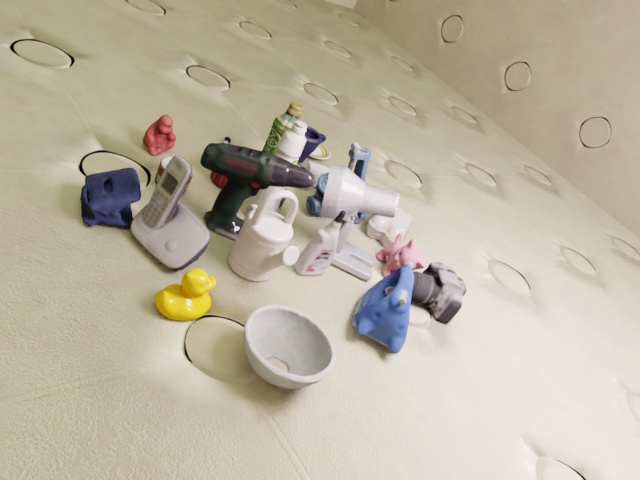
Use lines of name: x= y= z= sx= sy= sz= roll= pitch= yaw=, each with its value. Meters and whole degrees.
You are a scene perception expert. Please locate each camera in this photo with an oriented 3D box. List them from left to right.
camera: x=0.264 y=0.104 z=1.353 sx=0.137 sy=0.100 sz=0.143 roll=20 pitch=33 yaw=-16

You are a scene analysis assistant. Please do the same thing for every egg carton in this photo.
egg carton: x=0.186 y=-0.041 z=1.526 sx=0.107 sy=0.069 sz=0.150 roll=32 pitch=31 yaw=4

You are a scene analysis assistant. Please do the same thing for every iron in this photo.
iron: x=0.159 y=0.115 z=1.212 sx=0.118 sy=0.141 sz=0.258 roll=29 pitch=31 yaw=-1

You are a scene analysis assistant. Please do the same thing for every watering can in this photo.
watering can: x=-0.099 y=-0.013 z=1.133 sx=0.172 sy=0.194 sz=0.101 roll=40 pitch=33 yaw=17

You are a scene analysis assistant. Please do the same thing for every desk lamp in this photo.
desk lamp: x=0.075 y=-0.048 z=1.306 sx=0.203 sy=0.213 sz=0.118 roll=26 pitch=31 yaw=-6

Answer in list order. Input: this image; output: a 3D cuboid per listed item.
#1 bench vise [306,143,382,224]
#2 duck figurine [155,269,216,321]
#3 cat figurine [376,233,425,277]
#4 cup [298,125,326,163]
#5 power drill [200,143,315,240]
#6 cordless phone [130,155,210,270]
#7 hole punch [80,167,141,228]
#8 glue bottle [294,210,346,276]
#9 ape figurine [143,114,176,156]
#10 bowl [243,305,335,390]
bench vise: x=0.083 y=-0.152 z=1.455 sx=0.121 sy=0.219 sz=0.208 roll=45 pitch=35 yaw=24
duck figurine: x=-0.227 y=0.087 z=0.988 sx=0.105 sy=0.086 sz=0.077 roll=-3 pitch=44 yaw=-42
cat figurine: x=0.200 y=0.037 z=1.380 sx=0.067 sy=0.117 sz=0.127 roll=14 pitch=35 yaw=-24
cup: x=-0.043 y=-0.271 z=1.641 sx=0.118 sy=0.095 sz=0.091 roll=-3 pitch=44 yaw=-42
power drill: x=-0.151 y=-0.101 z=1.200 sx=0.230 sy=0.208 sz=0.075 roll=24 pitch=32 yaw=-10
cordless phone: x=-0.261 y=-0.050 z=1.060 sx=0.147 sy=0.185 sz=0.094 roll=39 pitch=32 yaw=15
hole punch: x=-0.398 y=-0.086 z=1.088 sx=0.101 sy=0.091 sz=0.108 roll=7 pitch=38 yaw=-32
glue bottle: x=0.011 y=0.004 z=1.218 sx=0.078 sy=0.173 sz=0.037 roll=-3 pitch=44 yaw=-41
ape figurine: x=-0.373 y=-0.253 z=1.346 sx=0.078 sy=0.092 sz=0.076 roll=7 pitch=38 yaw=-33
bowl: x=-0.063 y=0.195 z=0.980 sx=0.168 sy=0.074 sz=0.167 roll=21 pitch=32 yaw=-14
